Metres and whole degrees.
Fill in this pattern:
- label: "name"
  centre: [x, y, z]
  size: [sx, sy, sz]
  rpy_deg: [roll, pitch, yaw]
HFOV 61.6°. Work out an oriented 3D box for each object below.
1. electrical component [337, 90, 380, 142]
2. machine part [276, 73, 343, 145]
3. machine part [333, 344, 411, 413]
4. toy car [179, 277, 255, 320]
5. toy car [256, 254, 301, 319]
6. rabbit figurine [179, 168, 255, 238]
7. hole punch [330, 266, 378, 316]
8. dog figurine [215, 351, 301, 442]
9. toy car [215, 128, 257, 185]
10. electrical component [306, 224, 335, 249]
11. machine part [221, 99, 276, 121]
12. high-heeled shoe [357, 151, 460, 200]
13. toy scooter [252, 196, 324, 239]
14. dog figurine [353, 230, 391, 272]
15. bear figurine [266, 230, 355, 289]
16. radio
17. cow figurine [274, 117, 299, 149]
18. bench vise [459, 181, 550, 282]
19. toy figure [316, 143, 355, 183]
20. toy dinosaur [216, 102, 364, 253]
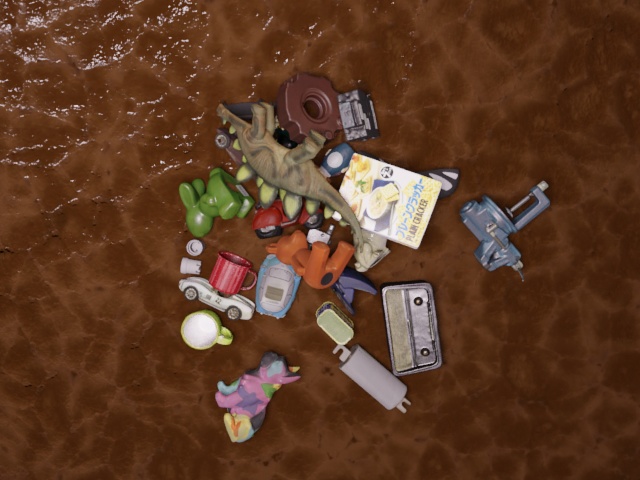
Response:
- label: "electrical component"
  centre: [0.089, -0.296, 1.288]
  size: [0.058, 0.134, 0.114]
  rpy_deg: [-13, 91, 25]
- label: "machine part"
  centre: [-0.021, -0.312, 1.286]
  size: [0.179, 0.056, 0.179]
  rpy_deg: [6, 78, -30]
- label: "machine part"
  centre: [0.135, 0.347, 1.364]
  size: [0.243, 0.079, 0.079]
  rpy_deg: [41, 94, -1]
- label: "toy car"
  centre: [-0.260, 0.145, 1.356]
  size: [0.202, 0.073, 0.056]
  rpy_deg: [26, 97, -1]
- label: "toy car"
  centre: [-0.111, 0.118, 1.339]
  size: [0.109, 0.103, 0.161]
  rpy_deg: [17, 92, 0]
- label: "rabbit figurine"
  centre: [-0.277, -0.084, 1.323]
  size: [0.170, 0.121, 0.159]
  rpy_deg: [-42, 89, 18]
- label: "hole punch"
  centre: [0.072, 0.108, 1.325]
  size: [0.092, 0.142, 0.115]
  rpy_deg: [-39, 107, 5]
- label: "dog figurine"
  centre: [-0.145, 0.389, 1.358]
  size: [0.219, 0.108, 0.191]
  rpy_deg: [-20, 93, 0]
- label: "toy car"
  centre: [-0.181, -0.197, 1.321]
  size: [0.202, 0.089, 0.053]
  rpy_deg: [43, 112, -2]
- label: "electrical component"
  centre: [-0.003, -0.004, 1.368]
  size: [0.063, 0.021, 0.094]
  rpy_deg: [24, 94, -2]
- label: "machine part"
  centre: [-0.180, -0.314, 1.329]
  size: [0.139, 0.039, 0.084]
  rpy_deg: [3, 58, 8]
- label: "high-heeled shoe"
  centre: [0.223, -0.180, 1.328]
  size: [0.249, 0.086, 0.145]
  rpy_deg: [39, 86, -3]
- label: "toy scooter"
  centre: [-0.088, -0.080, 1.337]
  size: [0.184, 0.075, 0.135]
  rpy_deg: [-12, 89, 3]
- label: "dog figurine"
  centre: [0.104, -0.038, 1.337]
  size: [0.172, 0.121, 0.190]
  rpy_deg: [-43, 79, 0]
- label: "bear figurine"
  centre: [-0.030, 0.025, 1.273]
  size: [0.120, 0.196, 0.131]
  rpy_deg: [2, 119, -40]
- label: "radio"
  centre: [0.230, 0.217, 1.355]
  size: [0.131, 0.073, 0.229]
  rpy_deg: [-8, 94, 1]
- label: "cow figurine"
  centre: [-0.082, -0.235, 1.315]
  size: [0.068, 0.098, 0.167]
  rpy_deg: [-14, 92, 7]
- label: "bench vise"
  centre: [0.468, -0.041, 1.311]
  size: [0.240, 0.129, 0.223]
  rpy_deg: [-41, 91, 10]
- label: "toy figure"
  centre: [0.018, -0.177, 1.340]
  size: [0.154, 0.057, 0.064]
  rpy_deg: [-43, 54, 5]
- label: "toy dinosaur"
  centre: [-0.065, -0.156, 1.206]
  size: [0.472, 0.105, 0.198]
  rpy_deg: [37, 118, 12]
